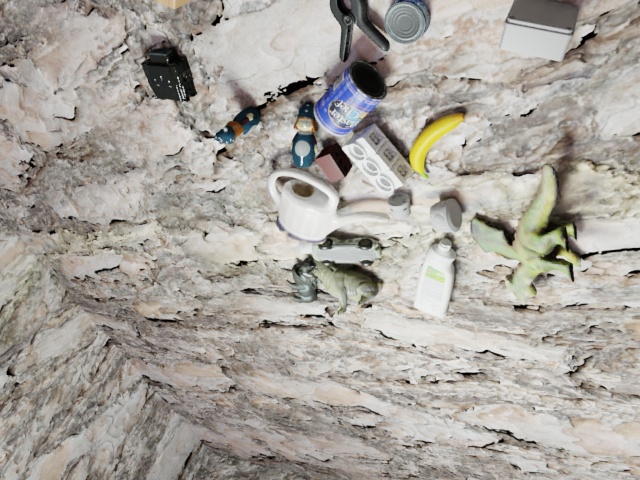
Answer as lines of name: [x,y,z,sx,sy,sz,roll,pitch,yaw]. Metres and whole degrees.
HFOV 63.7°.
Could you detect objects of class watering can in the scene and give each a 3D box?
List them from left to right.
watering can: [0.004,-0.070,1.393,0.349,0.219,0.106,26,49,9]

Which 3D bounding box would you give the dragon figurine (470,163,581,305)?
dragon figurine: [0.455,-0.006,1.180,0.242,0.403,0.124,2,39,42]
